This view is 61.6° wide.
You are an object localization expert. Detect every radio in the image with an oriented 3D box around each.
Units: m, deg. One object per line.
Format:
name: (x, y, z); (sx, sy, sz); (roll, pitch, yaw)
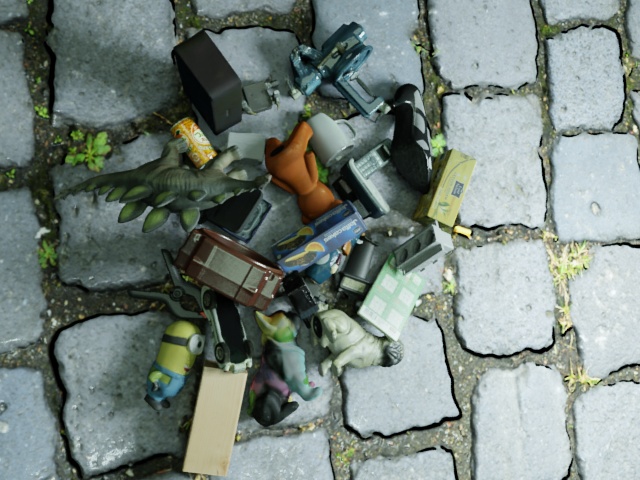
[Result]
radio: (-0.222, -0.309, 1.082); (0.073, 0.229, 0.131); (-35, 89, -12)

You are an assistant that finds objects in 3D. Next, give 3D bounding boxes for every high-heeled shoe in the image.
high-heeled shoe: (0.224, -0.237, 1.247); (0.145, 0.086, 0.248); (-35, 110, -51)

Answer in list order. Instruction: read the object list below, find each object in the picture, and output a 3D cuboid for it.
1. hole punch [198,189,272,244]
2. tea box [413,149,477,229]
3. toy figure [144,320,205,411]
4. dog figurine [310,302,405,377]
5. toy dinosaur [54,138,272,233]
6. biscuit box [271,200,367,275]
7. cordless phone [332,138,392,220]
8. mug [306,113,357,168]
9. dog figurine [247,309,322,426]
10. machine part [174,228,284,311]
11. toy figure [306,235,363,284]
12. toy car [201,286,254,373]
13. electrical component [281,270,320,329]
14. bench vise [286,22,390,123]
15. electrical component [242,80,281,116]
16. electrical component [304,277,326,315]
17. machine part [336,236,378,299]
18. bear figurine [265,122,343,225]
hole punch: (-0.177, -0.066, 1.156); (0.116, 0.092, 0.142); (29, 83, 22)
tea box: (0.286, -0.114, 1.236); (0.068, 0.098, 0.169); (22, 84, -9)
toy figure: (-0.304, 0.253, 1.105); (0.089, 0.082, 0.180); (29, 84, -10)
dog figurine: (0.085, 0.209, 1.187); (0.190, 0.121, 0.172); (-10, 92, -26)
toy dinosaur: (-0.310, -0.109, 1.061); (0.472, 0.104, 0.198); (3, 42, 24)
biscuit box: (-0.002, -0.003, 1.154); (0.203, 0.059, 0.062); (-33, 129, 5)
cordless phone: (0.134, -0.141, 1.225); (0.184, 0.089, 0.146); (-39, 94, -30)
mug: (0.023, -0.235, 1.202); (0.109, 0.081, 0.107); (-37, 86, -12)
dog figurine: (-0.102, 0.254, 1.135); (0.191, 0.108, 0.219); (-30, 89, -9)
machine part: (-0.175, 0.054, 1.074); (0.201, 0.201, 0.087); (29, 92, -3)
toy figure: (0.033, 0.029, 1.194); (0.064, 0.057, 0.154); (38, 82, 14)
toy car: (-0.193, 0.177, 1.109); (0.073, 0.056, 0.202); (1, 61, -41)
electrical component: (-0.035, 0.131, 1.142); (0.048, 0.075, 0.119); (-31, 115, -2)
bench vise: (0.051, -0.355, 1.195); (0.223, 0.129, 0.240); (-44, 90, -9)
electrical component: (-0.133, -0.312, 1.191); (0.102, 0.045, 0.078); (-14, 91, -12)
electrical component: (-0.034, 0.118, 1.196); (0.094, 0.021, 0.063); (41, 81, -6)
machine part: (0.091, 0.059, 1.218); (0.084, 0.039, 0.138); (16, 85, -2)
bear figurine: (-0.031, -0.137, 1.178); (0.120, 0.132, 0.195); (-25, 125, 28)
